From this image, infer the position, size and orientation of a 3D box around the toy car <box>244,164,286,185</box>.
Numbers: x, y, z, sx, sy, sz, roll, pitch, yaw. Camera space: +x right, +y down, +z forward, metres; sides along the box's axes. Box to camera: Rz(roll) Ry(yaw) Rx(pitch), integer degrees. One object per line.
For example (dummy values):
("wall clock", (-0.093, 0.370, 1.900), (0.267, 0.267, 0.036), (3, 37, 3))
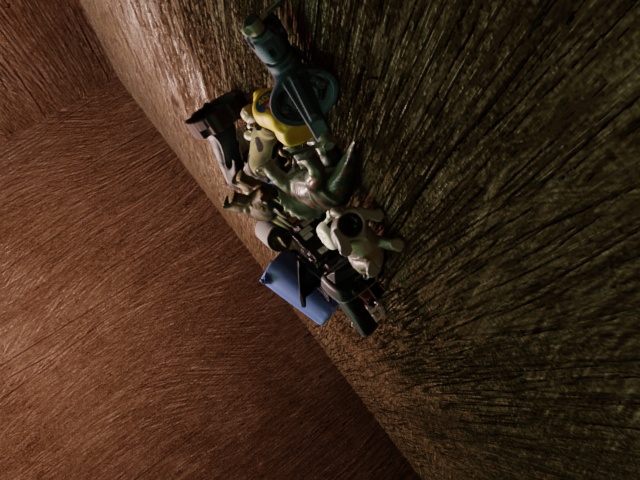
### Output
("toy car", (-0.158, -0.197, 1.489), (0.109, 0.103, 0.161), (53, 169, 0))

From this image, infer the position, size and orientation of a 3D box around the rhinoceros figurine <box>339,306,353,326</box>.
("rhinoceros figurine", (0.078, 0.201, 1.734), (0.190, 0.073, 0.112), (47, 164, 29))

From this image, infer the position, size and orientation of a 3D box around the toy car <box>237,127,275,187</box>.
("toy car", (-0.200, -0.237, 1.589), (0.201, 0.073, 0.056), (56, 167, -9))

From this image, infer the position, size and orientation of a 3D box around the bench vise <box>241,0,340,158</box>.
("bench vise", (-0.035, -0.245, 0.851), (0.223, 0.129, 0.241), (61, -175, -59))

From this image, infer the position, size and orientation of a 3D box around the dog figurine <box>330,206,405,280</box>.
("dog figurine", (0.077, 0.005, 1.143), (0.172, 0.121, 0.190), (57, 169, 0))

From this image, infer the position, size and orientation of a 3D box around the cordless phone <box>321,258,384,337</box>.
("cordless phone", (0.105, 0.124, 1.280), (0.184, 0.146, 0.089), (57, 158, -3))

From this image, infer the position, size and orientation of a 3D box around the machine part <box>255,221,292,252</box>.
("machine part", (-0.140, -0.018, 1.594), (0.079, 0.079, 0.243), (59, 171, -19))

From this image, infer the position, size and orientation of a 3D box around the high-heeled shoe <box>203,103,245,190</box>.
("high-heeled shoe", (-0.274, -0.265, 1.544), (0.145, 0.086, 0.249), (101, 147, -66))

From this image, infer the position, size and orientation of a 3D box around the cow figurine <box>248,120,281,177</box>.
("cow figurine", (-0.123, -0.231, 1.222), (0.127, 0.085, 0.194), (-95, 16, -49))

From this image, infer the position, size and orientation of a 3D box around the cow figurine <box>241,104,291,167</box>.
("cow figurine", (-0.135, -0.255, 1.331), (0.098, 0.068, 0.167), (32, 158, 46))

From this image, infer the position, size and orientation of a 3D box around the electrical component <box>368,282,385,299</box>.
("electrical component", (0.113, 0.094, 1.346), (0.119, 0.075, 0.047), (49, 166, 7))

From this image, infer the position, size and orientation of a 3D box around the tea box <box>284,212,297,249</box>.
("tea box", (-0.103, -0.022, 1.751), (0.169, 0.098, 0.068), (54, 168, -9))

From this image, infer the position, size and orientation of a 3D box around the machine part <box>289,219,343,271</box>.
("machine part", (0.005, 0.034, 1.539), (0.202, 0.087, 0.200), (47, 166, 33))

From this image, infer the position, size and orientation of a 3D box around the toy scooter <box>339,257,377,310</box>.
("toy scooter", (0.113, 0.132, 1.441), (0.135, 0.075, 0.183), (33, 157, 35))

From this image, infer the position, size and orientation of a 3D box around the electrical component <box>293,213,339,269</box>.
("electrical component", (-0.003, -0.004, 1.405), (0.134, 0.115, 0.058), (47, 161, 29))

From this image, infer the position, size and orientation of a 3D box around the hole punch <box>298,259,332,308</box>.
("hole punch", (-0.017, 0.116, 1.489), (0.142, 0.092, 0.116), (77, -176, -65))

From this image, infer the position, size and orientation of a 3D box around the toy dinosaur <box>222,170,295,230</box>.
("toy dinosaur", (-0.154, -0.095, 1.428), (0.198, 0.105, 0.471), (25, 178, -13))

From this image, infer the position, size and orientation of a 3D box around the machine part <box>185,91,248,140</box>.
("machine part", (-0.269, -0.326, 1.409), (0.056, 0.179, 0.179), (60, 166, -27))

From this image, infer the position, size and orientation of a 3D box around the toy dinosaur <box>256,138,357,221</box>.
("toy dinosaur", (0.000, -0.120, 1.121), (0.192, 0.131, 0.405), (46, 167, -26))

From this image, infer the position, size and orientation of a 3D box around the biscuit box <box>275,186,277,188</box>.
("biscuit box", (-0.169, -0.167, 1.687), (0.203, 0.063, 0.059), (46, 165, 34))
